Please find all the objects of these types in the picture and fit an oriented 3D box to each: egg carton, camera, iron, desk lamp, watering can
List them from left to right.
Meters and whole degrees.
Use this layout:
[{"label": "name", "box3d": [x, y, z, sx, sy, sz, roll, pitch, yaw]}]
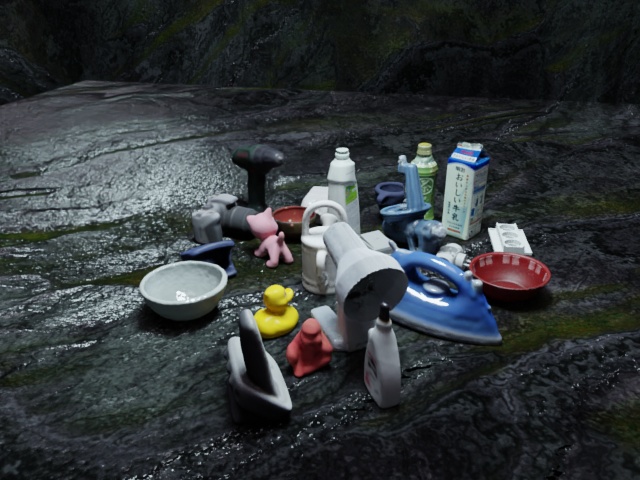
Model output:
[{"label": "camera", "box3d": [-0.227, -0.055, 1.429, 0.136, 0.101, 0.143, 11, 28, 22]}, {"label": "egg carton", "box3d": [0.011, -0.094, 1.538, 0.107, 0.069, 0.150, 6, 27, 13]}, {"label": "watering can", "box3d": [0.009, 0.004, 1.196, 0.101, 0.194, 0.172, -8, 27, -14]}, {"label": "desk lamp", "box3d": [0.057, 0.088, 1.000, 0.118, 0.214, 0.202, -12, 28, -21]}, {"label": "iron", "box3d": [0.224, 0.092, 1.071, 0.257, 0.141, 0.119, 18, 32, 33]}]

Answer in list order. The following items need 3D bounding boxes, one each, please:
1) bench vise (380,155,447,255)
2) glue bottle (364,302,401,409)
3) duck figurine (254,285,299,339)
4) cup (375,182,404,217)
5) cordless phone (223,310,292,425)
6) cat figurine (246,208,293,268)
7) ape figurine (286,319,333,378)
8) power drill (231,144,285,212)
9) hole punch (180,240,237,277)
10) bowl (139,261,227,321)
[{"label": "bench vise", "box3d": [0.228, -0.077, 1.328, 0.206, 0.220, 0.122, 23, 35, 40]}, {"label": "glue bottle", "box3d": [0.096, 0.170, 0.879, 0.037, 0.173, 0.078, -11, 28, -19]}, {"label": "duck figurine", "box3d": [-0.087, 0.127, 1.070, 0.105, 0.086, 0.077, -24, 34, -39]}, {"label": "cup", "box3d": [0.182, -0.091, 1.501, 0.091, 0.095, 0.118, 16, 31, 30]}, {"label": "cordless phone", "box3d": [-0.100, 0.170, 0.870, 0.094, 0.185, 0.147, -9, 27, -17]}, {"label": "cat figurine", "box3d": [-0.117, -0.014, 1.323, 0.067, 0.118, 0.127, -18, 31, -31]}, {"label": "ape figurine", "box3d": [-0.017, 0.175, 0.964, 0.077, 0.092, 0.076, 5, 27, 12]}, {"label": "power drill", "box3d": [-0.156, -0.156, 1.512, 0.076, 0.208, 0.228, -19, 31, -32]}, {"label": "hole punch", "box3d": [-0.248, 0.035, 1.257, 0.109, 0.091, 0.100, -16, 30, -29]}, {"label": "bowl", "box3d": [-0.263, 0.110, 1.123, 0.167, 0.075, 0.167, 0, 26, 1]}]
